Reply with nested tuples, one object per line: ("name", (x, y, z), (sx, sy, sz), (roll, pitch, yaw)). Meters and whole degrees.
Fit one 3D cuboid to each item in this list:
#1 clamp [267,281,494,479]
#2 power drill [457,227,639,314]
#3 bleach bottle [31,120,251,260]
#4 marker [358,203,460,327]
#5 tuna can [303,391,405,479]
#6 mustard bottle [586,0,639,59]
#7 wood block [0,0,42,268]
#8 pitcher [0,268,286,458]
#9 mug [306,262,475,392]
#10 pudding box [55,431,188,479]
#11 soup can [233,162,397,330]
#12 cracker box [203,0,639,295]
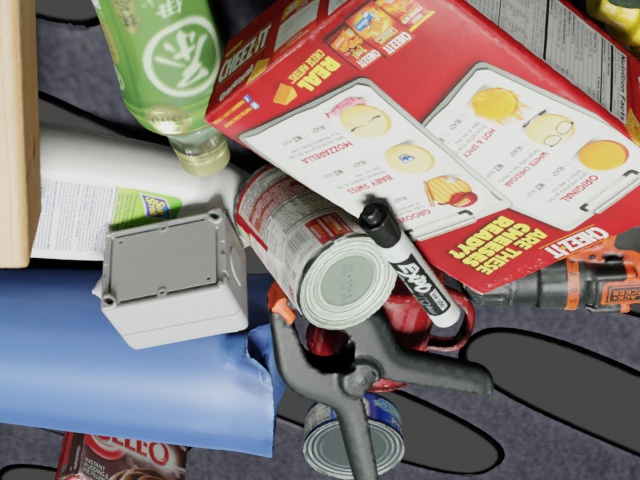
("clamp", (0.021, 0.096, 0.713), (0.171, 0.039, 0.120), (35, 96, -19))
("power drill", (0.186, -0.025, 0.719), (0.184, 0.057, 0.188), (-4, 136, 1))
("bleach bottle", (-0.145, -0.024, 0.713), (0.250, 0.068, 0.103), (9, 133, -12))
("marker", (0.053, 0.015, 0.623), (0.020, 0.020, 0.121), (-20, 140, 17))
("tuna can", (0.028, 0.167, 0.912), (0.086, 0.033, 0.086), (0, 133, 0))
("mustard bottle", (0.235, -0.120, 0.602), (0.191, 0.058, 0.096), (5, 125, -21))
("wood block", (-0.201, -0.096, 0.576), (0.090, 0.091, 0.206), (0, 114, -9))
("pitcher", (-0.143, 0.085, 0.781), (0.243, 0.145, 0.149), (4, 121, 0))
("mug", (0.053, 0.050, 0.763), (0.117, 0.093, 0.081), (13, 128, 1))
("pudding box", (-0.163, 0.186, 0.890), (0.039, 0.090, 0.113), (-29, 128, 26))
("soup can", (-0.004, 0.001, 0.663), (0.068, 0.102, 0.068), (-14, 126, -21))
("cracker box", (0.072, -0.068, 0.574), (0.213, 0.072, 0.164), (30, 143, -26))
